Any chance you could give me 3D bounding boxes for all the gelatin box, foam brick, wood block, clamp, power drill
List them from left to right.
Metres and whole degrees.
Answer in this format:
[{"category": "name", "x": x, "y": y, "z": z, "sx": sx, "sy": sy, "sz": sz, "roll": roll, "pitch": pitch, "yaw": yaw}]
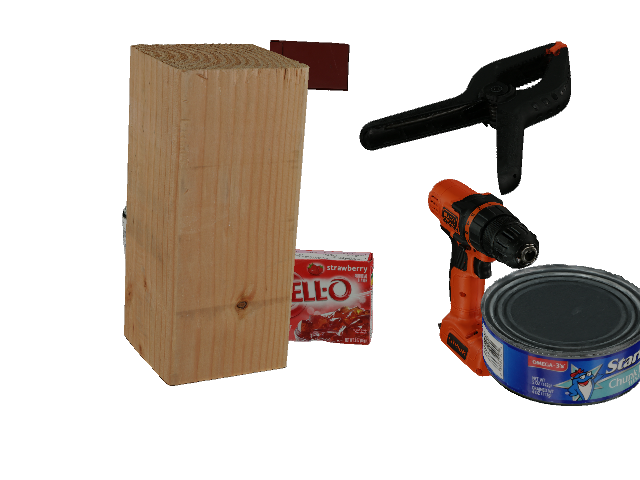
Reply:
[{"category": "wood block", "x": -0.073, "y": -0.020, "z": 0.707, "sx": 0.090, "sy": 0.206, "sz": 0.090, "roll": -6, "pitch": 22, "yaw": -29}, {"category": "foam brick", "x": -0.012, "y": -0.191, "z": 1.165, "sx": 0.078, "sy": 0.051, "sz": 0.053, "roll": 0, "pitch": 12, "yaw": -16}, {"category": "gelatin box", "x": -0.001, "y": 0.046, "z": 0.883, "sx": 0.089, "sy": 0.073, "sz": 0.030, "roll": 2, "pitch": 16, "yaw": 7}, {"category": "power drill", "x": 0.172, "y": 0.043, "z": 1.116, "sx": 0.057, "sy": 0.188, "sz": 0.185, "roll": -11, "pitch": 25, "yaw": -16}, {"category": "clamp", "x": 0.161, "y": -0.113, "z": 0.936, "sx": 0.209, "sy": 0.036, "sz": 0.165, "roll": -33, "pitch": 41, "yaw": -24}]

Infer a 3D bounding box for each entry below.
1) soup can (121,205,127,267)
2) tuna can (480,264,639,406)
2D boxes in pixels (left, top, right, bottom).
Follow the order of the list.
[{"category": "soup can", "x": -0.151, "y": 0.016, "z": 1.015, "sx": 0.068, "sy": 0.102, "sz": 0.068, "roll": 0, "pitch": 24, "yaw": 0}, {"category": "tuna can", "x": 0.126, "y": 0.048, "z": 0.549, "sx": 0.086, "sy": 0.034, "sz": 0.086, "roll": -4, "pitch": 28, "yaw": 2}]
